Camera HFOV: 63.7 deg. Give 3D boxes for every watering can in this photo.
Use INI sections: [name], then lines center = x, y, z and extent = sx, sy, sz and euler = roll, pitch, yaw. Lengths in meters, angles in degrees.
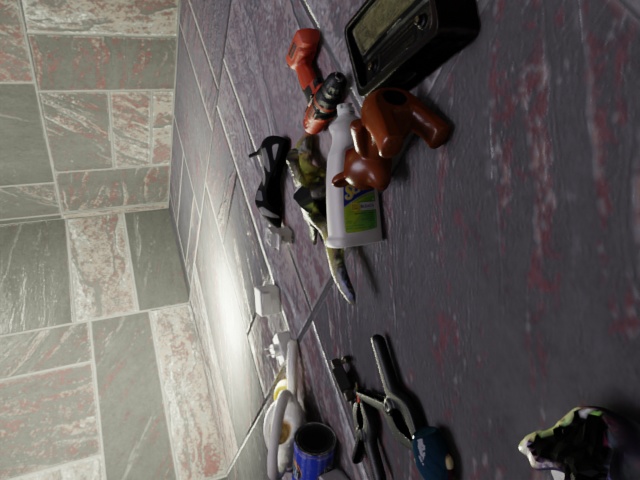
[watering can]
center = -0.082, 0.462, 1.368
extent = 0.219, 0.104, 0.356
euler = 81, -165, -48

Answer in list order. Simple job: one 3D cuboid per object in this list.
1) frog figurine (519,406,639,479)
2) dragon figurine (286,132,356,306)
[frog figurine]
center = 0.291, 0.249, 0.504
extent = 0.158, 0.125, 0.136
euler = 49, 151, -14
[dragon figurine]
center = 0.003, -0.055, 1.095
extent = 0.240, 0.122, 0.415
euler = 107, 154, -77
